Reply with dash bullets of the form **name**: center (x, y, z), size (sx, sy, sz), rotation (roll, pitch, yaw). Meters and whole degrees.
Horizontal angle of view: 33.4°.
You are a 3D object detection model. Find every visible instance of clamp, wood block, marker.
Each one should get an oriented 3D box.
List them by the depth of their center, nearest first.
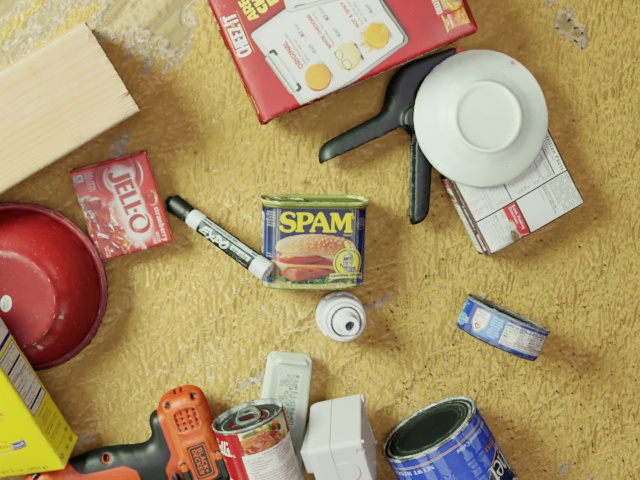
- **wood block**: center (-0.269, -0.100, 0.936), size (0.206, 0.090, 0.091), rotation (-31, 101, -4)
- **marker**: center (-0.095, -0.004, 0.987), size (0.121, 0.020, 0.020), rotation (35, 91, 15)
- **clamp**: center (0.078, -0.113, 1.014), size (0.120, 0.039, 0.171), rotation (25, 87, -16)

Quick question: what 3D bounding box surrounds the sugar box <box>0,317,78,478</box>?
- **sugar box**: center (-0.295, 0.134, 0.938), size (0.093, 0.048, 0.176), rotation (-12, 125, 18)

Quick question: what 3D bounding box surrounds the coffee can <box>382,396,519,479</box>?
- **coffee can**: center (0.138, 0.237, 1.033), size (0.103, 0.103, 0.140), rotation (-32, 100, -4)

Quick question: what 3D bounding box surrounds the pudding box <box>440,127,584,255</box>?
- **pudding box**: center (0.187, -0.049, 1.039), size (0.113, 0.039, 0.090), rotation (-29, 98, -7)

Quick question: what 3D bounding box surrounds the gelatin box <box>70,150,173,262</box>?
- **gelatin box**: center (-0.183, -0.032, 0.987), size (0.073, 0.030, 0.089), rotation (-16, 100, -6)

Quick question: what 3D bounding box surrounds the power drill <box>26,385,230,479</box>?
- **power drill**: center (-0.170, 0.247, 1.012), size (0.187, 0.057, 0.184), rotation (-19, 100, -8)

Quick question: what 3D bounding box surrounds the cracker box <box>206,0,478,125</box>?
- **cracker box**: center (0.012, -0.220, 0.970), size (0.213, 0.072, 0.164), rotation (-24, 94, -4)

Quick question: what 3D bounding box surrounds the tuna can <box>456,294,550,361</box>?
- **tuna can**: center (0.176, 0.085, 1.029), size (0.086, 0.086, 0.034), rotation (23, 94, -11)

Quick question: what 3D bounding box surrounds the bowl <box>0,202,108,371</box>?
- **bowl**: center (-0.275, 0.049, 0.956), size (0.162, 0.055, 0.162), rotation (0, 102, 1)

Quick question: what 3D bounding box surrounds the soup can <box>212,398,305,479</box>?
- **soup can**: center (-0.052, 0.207, 0.989), size (0.068, 0.068, 0.102), rotation (-18, 102, -6)

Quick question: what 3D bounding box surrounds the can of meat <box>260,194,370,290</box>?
- **can of meat**: center (-0.007, 0.001, 1.006), size (0.102, 0.057, 0.084), rotation (0, 100, -8)
